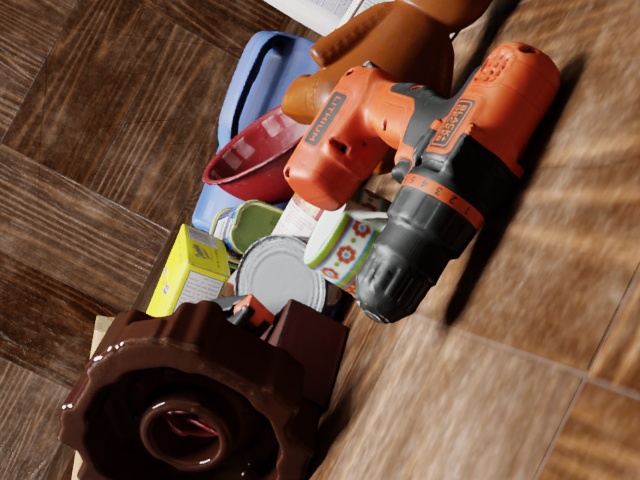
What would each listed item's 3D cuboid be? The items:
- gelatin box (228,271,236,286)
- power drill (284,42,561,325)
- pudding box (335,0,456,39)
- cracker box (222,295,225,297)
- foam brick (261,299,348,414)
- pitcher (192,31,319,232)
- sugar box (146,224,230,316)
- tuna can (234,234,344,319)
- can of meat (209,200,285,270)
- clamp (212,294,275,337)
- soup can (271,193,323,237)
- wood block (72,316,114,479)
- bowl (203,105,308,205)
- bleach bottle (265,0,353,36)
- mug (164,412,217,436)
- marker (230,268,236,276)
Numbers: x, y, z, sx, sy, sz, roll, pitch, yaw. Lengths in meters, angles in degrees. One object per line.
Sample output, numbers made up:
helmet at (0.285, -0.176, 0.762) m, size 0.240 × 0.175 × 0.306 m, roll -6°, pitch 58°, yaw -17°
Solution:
gelatin box at (-0.070, 0.020, 1.082) m, size 0.030 × 0.089 × 0.073 m, roll -56°, pitch 12°, yaw 31°
power drill at (0.049, -0.043, 0.678) m, size 0.184 × 0.057 × 0.188 m, roll -55°, pitch 29°, yaw -7°
pudding box at (0.074, -0.198, 0.956) m, size 0.114 × 0.090 × 0.039 m, roll -53°, pitch 15°, yaw 41°
cracker box at (-0.120, 0.161, 1.030) m, size 0.213 × 0.072 × 0.164 m, roll -62°, pitch 12°, yaw -4°
foam brick at (-0.020, 0.093, 0.785) m, size 0.053 × 0.051 × 0.078 m, roll -50°, pitch 16°, yaw 46°
pitcher at (-0.057, -0.108, 1.209) m, size 0.243 × 0.149 × 0.145 m, roll -67°, pitch 12°, yaw -7°
sugar box at (-0.133, 0.083, 0.933) m, size 0.176 × 0.048 × 0.093 m, roll -63°, pitch 17°, yaw 15°
tuna can at (-0.024, 0.038, 0.851) m, size 0.033 × 0.086 × 0.086 m, roll 2°, pitch -57°, yaw -59°
can of meat at (-0.046, 0.003, 0.987) m, size 0.084 × 0.102 × 0.057 m, roll 164°, pitch 124°, yaw -71°
clamp at (-0.109, 0.101, 0.811) m, size 0.172 × 0.039 × 0.120 m, roll -31°, pitch 37°, yaw 30°
soup can at (-0.006, 0.001, 0.901) m, size 0.102 × 0.068 × 0.068 m, roll -60°, pitch 11°, yaw 15°
wood block at (-0.214, 0.195, 1.154) m, size 0.091 × 0.090 × 0.206 m, roll -149°, pitch 68°, yaw -78°
bowl at (-0.029, -0.081, 0.999) m, size 0.162 × 0.055 × 0.162 m, roll -30°, pitch 20°, yaw 12°
bleach bottle at (-0.002, -0.260, 1.028) m, size 0.102 × 0.250 × 0.068 m, roll -63°, pitch 11°, yaw -6°
mug at (-0.081, 0.129, 0.875) m, size 0.117 × 0.093 × 0.081 m, roll -19°, pitch 39°, yaw 61°
marker at (-0.092, 0.029, 1.028) m, size 0.121 × 0.020 × 0.020 m, roll -51°, pitch 8°, yaw -13°
